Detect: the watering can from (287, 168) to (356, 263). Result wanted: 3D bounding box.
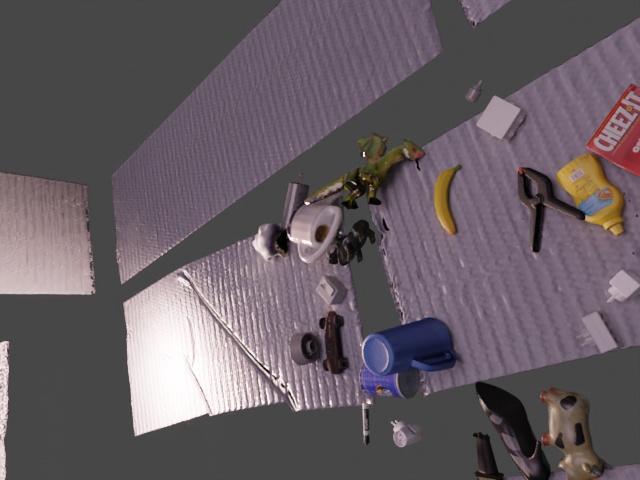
[{"bbox_3d":[0.005,-0.088,1.745,0.225,0.103,0.351,10,72,52],"label":"watering can"}]

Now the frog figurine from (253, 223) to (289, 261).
[{"bbox_3d":[-0.201,0.005,1.922,0.159,0.124,0.136,1,105,33],"label":"frog figurine"}]

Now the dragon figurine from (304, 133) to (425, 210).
[{"bbox_3d":[0.134,-0.232,1.633,0.409,0.120,0.248,-4,53,37],"label":"dragon figurine"}]
